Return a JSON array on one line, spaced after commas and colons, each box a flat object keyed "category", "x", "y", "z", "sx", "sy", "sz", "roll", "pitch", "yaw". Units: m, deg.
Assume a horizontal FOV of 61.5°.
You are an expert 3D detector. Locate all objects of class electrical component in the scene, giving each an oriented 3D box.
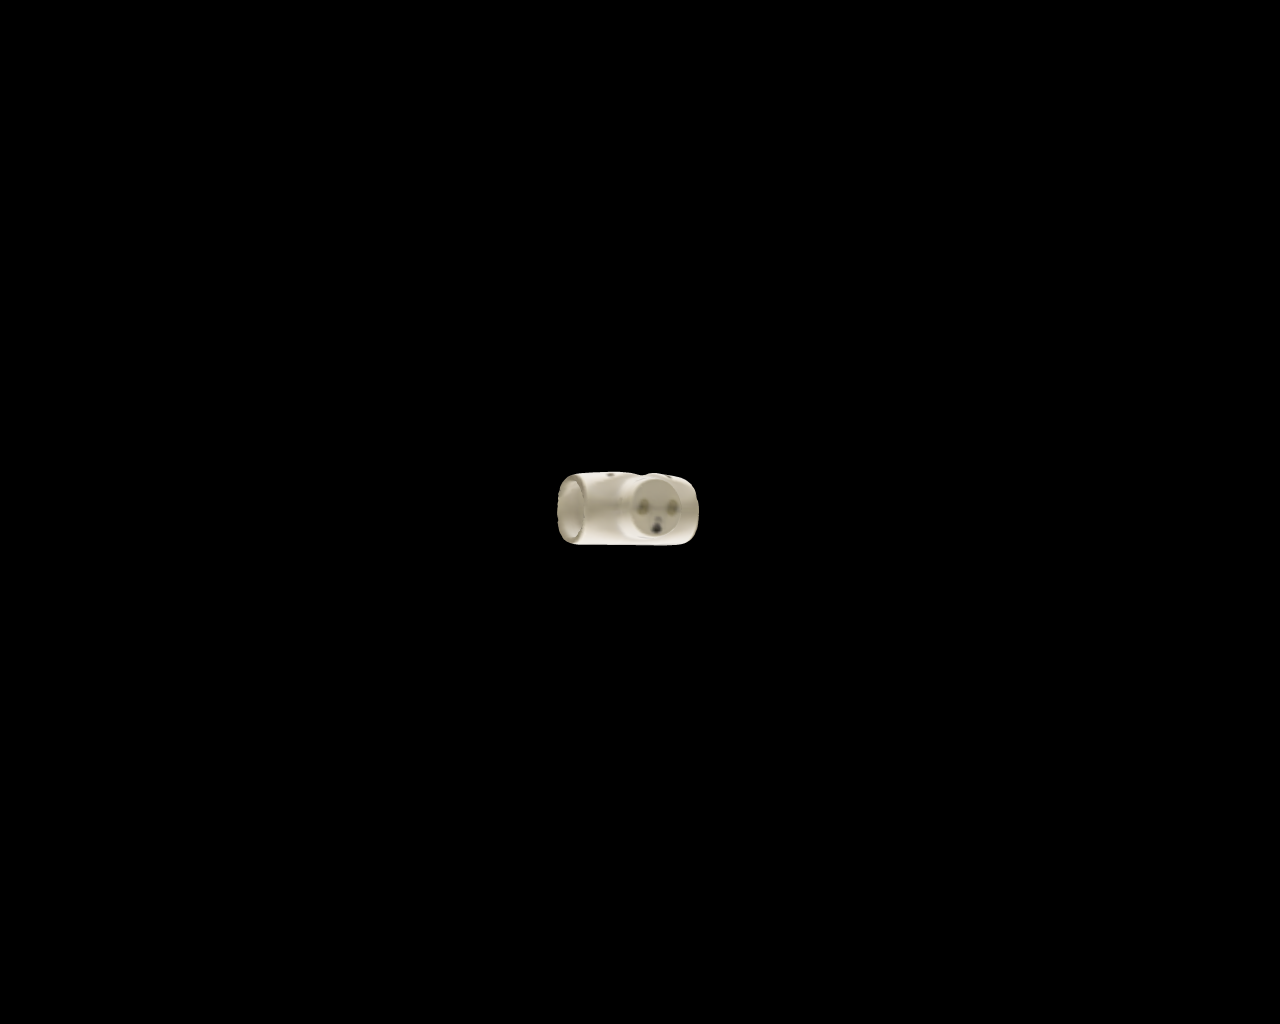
[{"category": "electrical component", "x": 0.001, "y": -0.003, "z": 0.650, "sx": 0.077, "sy": 0.043, "sz": 0.079, "roll": 2, "pitch": -3, "yaw": -27}]
